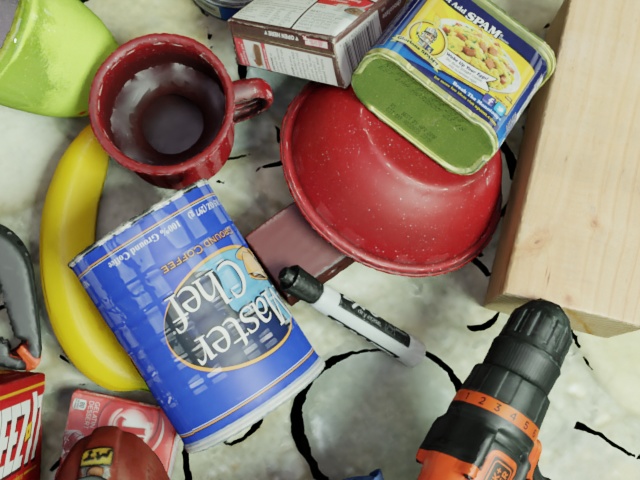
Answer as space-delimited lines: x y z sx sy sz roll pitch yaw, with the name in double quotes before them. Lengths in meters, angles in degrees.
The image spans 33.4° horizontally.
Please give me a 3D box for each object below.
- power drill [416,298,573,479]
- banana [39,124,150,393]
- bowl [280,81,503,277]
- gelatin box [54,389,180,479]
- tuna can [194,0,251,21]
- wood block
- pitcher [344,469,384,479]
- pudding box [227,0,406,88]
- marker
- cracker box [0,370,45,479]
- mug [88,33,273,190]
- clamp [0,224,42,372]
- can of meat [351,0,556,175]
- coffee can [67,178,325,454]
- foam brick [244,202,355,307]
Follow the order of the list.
"power drill" 0.138 0.153 0.639 0.187 0.057 0.184 40 72 -26
"banana" -0.155 0.019 0.721 0.069 0.037 0.198 -12 83 -25
"bowl" 0.058 -0.060 0.687 0.162 0.055 0.162 10 61 -18
"gelatin box" -0.134 0.149 0.701 0.073 0.030 0.089 12 82 1
"tuna can" -0.057 -0.199 0.753 0.086 0.034 0.086 0 81 0
"wood block" 0.179 -0.049 0.700 0.090 0.091 0.206 14 81 2
"pitcher" 0.019 0.273 0.629 0.149 0.145 0.243 -26 85 -2
"pudding box" 0.008 -0.151 0.704 0.090 0.039 0.113 17 47 33
"marker" 0.021 0.049 0.689 0.121 0.020 0.020 33 81 -29
"cracker box" -0.211 0.188 0.616 0.072 0.164 0.214 2 88 0
"mug" -0.088 -0.084 0.711 0.117 0.081 0.093 -17 81 -2
"clamp" -0.264 0.010 0.696 0.164 0.036 0.210 -35 98 -9
"can of meat" 0.080 -0.101 0.649 0.102 0.058 0.083 37 58 -1
"coffee can" -0.077 0.047 0.669 0.103 0.103 0.140 -32 92 -5
"foam brick" -0.005 0.001 0.712 0.078 0.053 0.051 -35 83 -5
